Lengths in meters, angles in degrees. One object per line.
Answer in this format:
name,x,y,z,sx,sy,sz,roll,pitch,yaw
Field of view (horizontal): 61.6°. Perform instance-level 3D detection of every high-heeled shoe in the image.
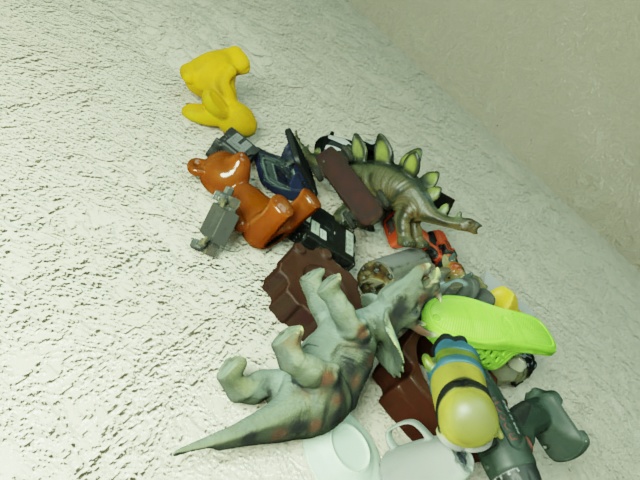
high-heeled shoe,0.098,-0.180,1.289,0.248,0.086,0.145,29,35,-14

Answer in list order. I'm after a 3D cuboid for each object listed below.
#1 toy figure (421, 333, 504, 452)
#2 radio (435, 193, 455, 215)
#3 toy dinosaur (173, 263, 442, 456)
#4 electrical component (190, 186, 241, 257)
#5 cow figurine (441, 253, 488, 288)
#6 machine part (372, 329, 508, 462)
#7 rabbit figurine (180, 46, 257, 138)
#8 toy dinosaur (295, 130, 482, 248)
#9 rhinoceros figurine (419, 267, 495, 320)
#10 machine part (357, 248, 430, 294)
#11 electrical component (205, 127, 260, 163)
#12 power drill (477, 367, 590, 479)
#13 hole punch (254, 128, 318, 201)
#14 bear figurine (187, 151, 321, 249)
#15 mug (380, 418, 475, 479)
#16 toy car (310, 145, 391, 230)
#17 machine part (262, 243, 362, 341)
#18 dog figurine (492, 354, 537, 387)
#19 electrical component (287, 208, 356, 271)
toy figure,0.177,0.188,0.693,0.180,0.082,0.089,-80,149,-59
radio,0.187,-0.112,1.253,0.229,0.073,0.131,24,0,-29
toy dinosaur,0.007,0.166,0.684,0.405,0.131,0.192,-45,105,-34
electrical component,-0.154,-0.028,0.792,0.045,0.102,0.078,24,9,-34
cow figurine,0.273,0.097,1.081,0.195,0.127,0.086,13,33,-45
machine part,0.191,0.239,0.852,0.201,0.087,0.201,47,31,6
rabbit figurine,-0.188,-0.277,1.053,0.173,0.122,0.162,61,33,-5
toy dinosaur,0.109,-0.112,1.096,0.472,0.198,0.105,22,7,30
rhinoceros figurine,0.223,0.113,0.955,0.190,0.112,0.073,-10,24,-15
machine part,0.146,0.063,1.032,0.079,0.079,0.243,52,32,16
electrical component,-0.155,-0.170,1.012,0.075,0.047,0.119,41,32,-3
power drill,0.293,0.290,0.756,0.207,0.086,0.232,2,48,-37
hole punch,-0.066,-0.136,1.052,0.115,0.092,0.142,54,11,-47
bear figurine,-0.113,-0.087,0.878,0.120,0.132,0.196,-16,69,-56
mug,0.139,0.285,0.701,0.080,0.107,0.109,6,54,-51
toy car,0.055,-0.103,1.034,0.202,0.089,0.053,56,3,34
machine part,-0.004,0.087,0.851,0.179,0.056,0.179,29,34,-22
dog figurine,0.330,0.215,1.051,0.172,0.121,0.190,58,20,20
electrical component,-0.002,-0.003,0.965,0.134,0.058,0.115,33,29,-16
